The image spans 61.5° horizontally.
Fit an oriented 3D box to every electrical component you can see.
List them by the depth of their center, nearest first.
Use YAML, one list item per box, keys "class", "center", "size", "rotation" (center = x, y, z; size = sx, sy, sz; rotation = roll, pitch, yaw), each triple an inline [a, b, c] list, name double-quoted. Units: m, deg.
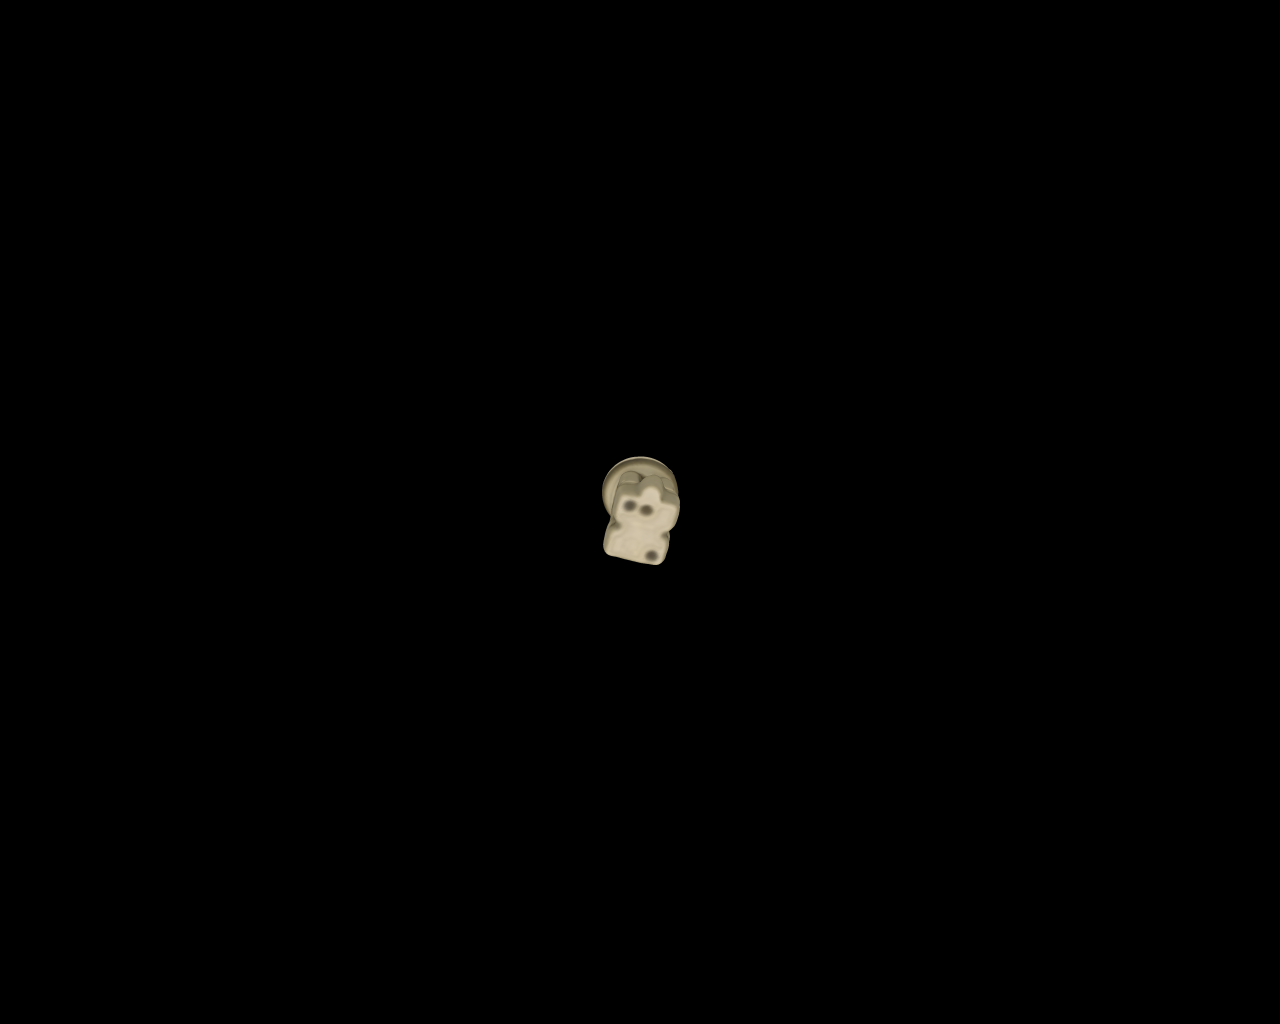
- class: "electrical component"
  center: [0.001, -0.003, 0.650]
  size: [0.048, 0.066, 0.055]
  rotation: [13, 28, -7]
